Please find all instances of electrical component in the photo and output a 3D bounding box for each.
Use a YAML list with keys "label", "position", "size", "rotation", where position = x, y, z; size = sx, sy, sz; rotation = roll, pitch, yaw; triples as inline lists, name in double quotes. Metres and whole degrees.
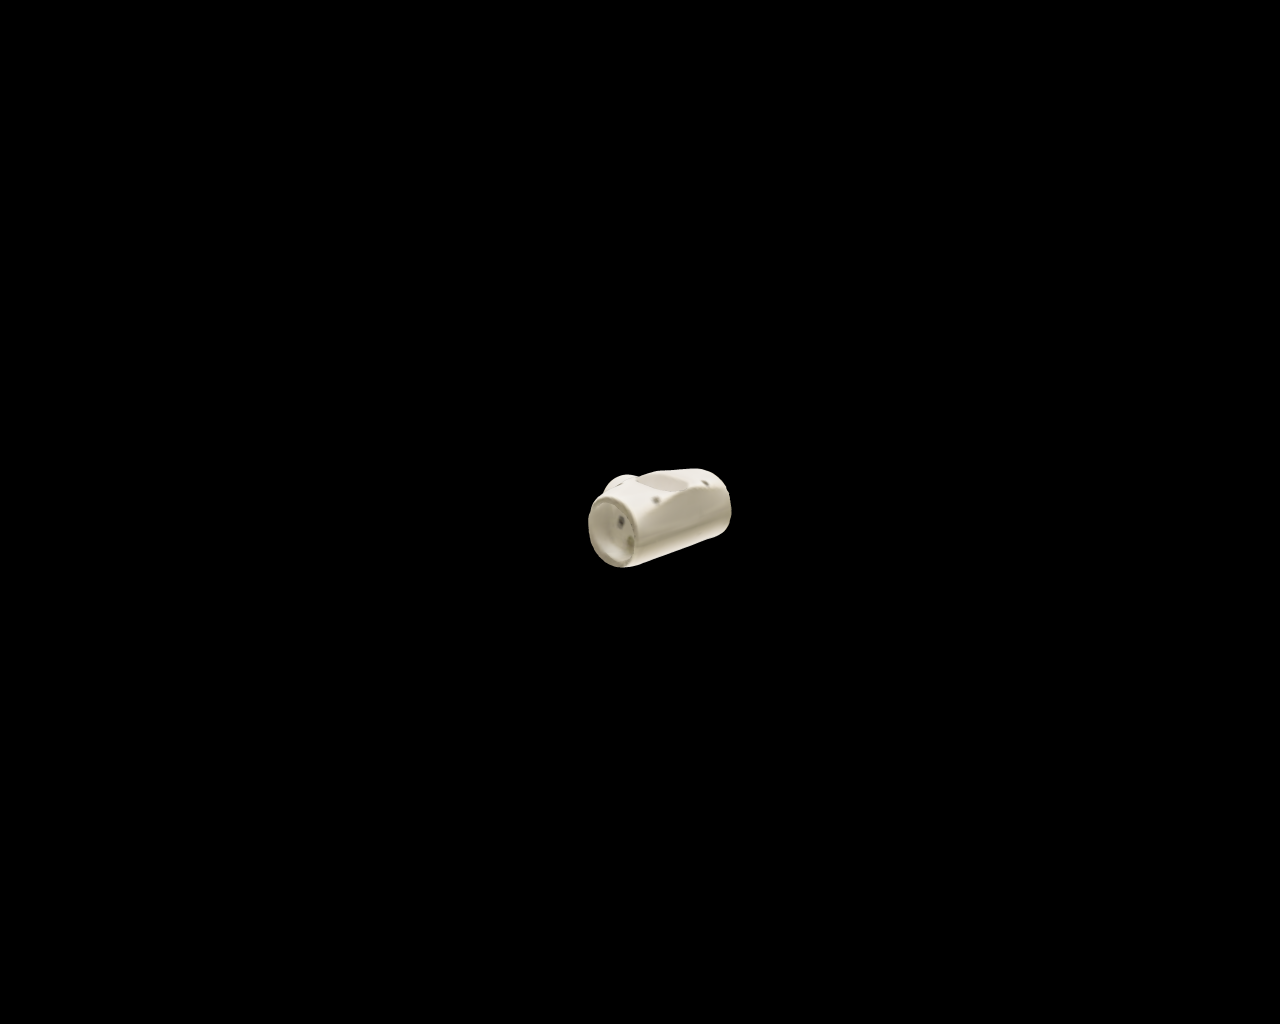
- label: "electrical component"
  position: [0.001, -0.003, 0.650]
  size: [0.077, 0.043, 0.079]
  rotation: [-17, 27, -38]
